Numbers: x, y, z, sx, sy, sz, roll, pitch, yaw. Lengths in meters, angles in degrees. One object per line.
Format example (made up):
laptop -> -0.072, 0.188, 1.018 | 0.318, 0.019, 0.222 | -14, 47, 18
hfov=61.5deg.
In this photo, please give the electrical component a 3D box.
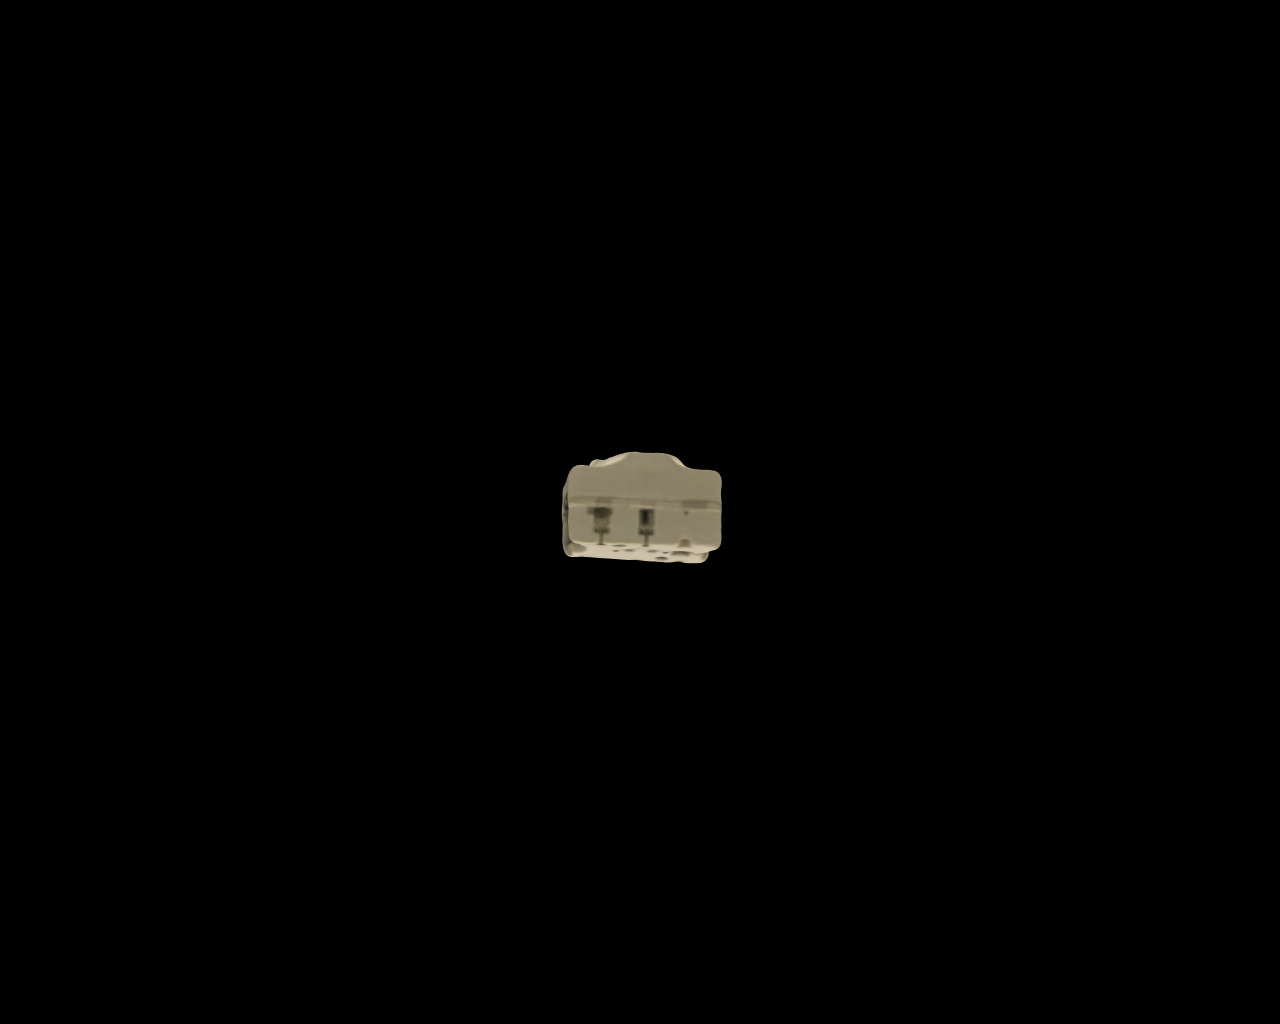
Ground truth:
electrical component -> 0.001, -0.003, 0.650 | 0.089, 0.056, 0.050 | 3, -15, -9
